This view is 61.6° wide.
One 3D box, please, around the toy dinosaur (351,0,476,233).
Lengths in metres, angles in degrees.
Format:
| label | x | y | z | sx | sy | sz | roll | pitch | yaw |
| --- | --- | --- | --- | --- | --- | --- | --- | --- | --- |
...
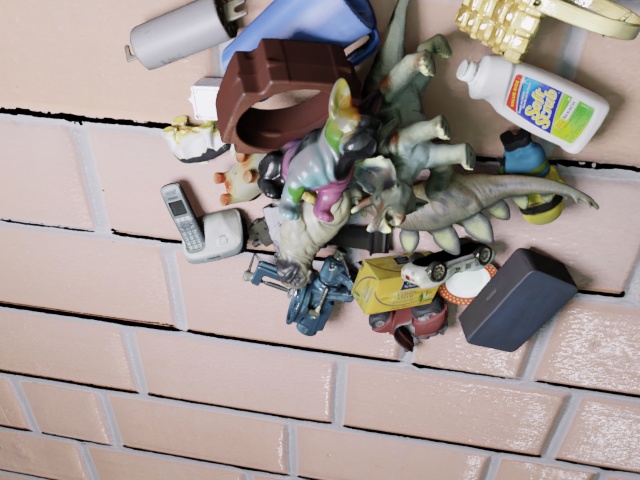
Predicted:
| label | x | y | z | sx | sy | sz | roll | pitch | yaw |
| --- | --- | --- | --- | --- | --- | --- | --- | --- | --- |
| toy dinosaur | 0.121 | -0.198 | 0.852 | 0.192 | 0.404 | 0.131 | -17 | 162 | 36 |

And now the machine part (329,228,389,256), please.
| label | x | y | z | sx | sy | sz | roll | pitch | yaw |
| --- | --- | --- | --- | --- | --- | --- | --- | --- | --- |
| machine part | 0.077 | -0.004 | 1.111 | 0.139 | 0.039 | 0.084 | 6 | 130 | 6 |

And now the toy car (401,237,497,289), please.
| label | x | y | z | sx | sy | sz | roll | pitch | yaw |
| --- | --- | --- | --- | --- | --- | --- | --- | --- | --- |
| toy car | 0.249 | 0.043 | 1.031 | 0.202 | 0.074 | 0.056 | -16 | 111 | -26 |

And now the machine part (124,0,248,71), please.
| label | x | y | z | sx | sy | sz | roll | pitch | yaw |
| --- | --- | --- | --- | --- | --- | --- | --- | --- | --- |
| machine part | -0.230 | -0.349 | 0.906 | 0.243 | 0.079 | 0.079 | -14 | 121 | 18 |

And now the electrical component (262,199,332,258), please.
| label | x | y | z | sx | sy | sz | roll | pitch | yaw |
| --- | --- | --- | --- | --- | --- | --- | --- | --- | --- |
| electrical component | -0.048 | -0.040 | 1.073 | 0.115 | 0.058 | 0.134 | -13 | 96 | 16 |

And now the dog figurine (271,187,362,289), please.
| label | x | y | z | sx | sy | sz | roll | pitch | yaw |
| --- | --- | --- | --- | --- | --- | --- | --- | --- | --- |
| dog figurine | -0.003 | -0.004 | 0.997 | 0.172 | 0.121 | 0.190 | -1 | 113 | 16 |

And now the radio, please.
| label | x | y | z | sx | sy | sz | roll | pitch | yaw |
| --- | --- | --- | --- | --- | --- | --- | --- | --- | --- |
| radio | 0.404 | 0.131 | 1.105 | 0.131 | 0.073 | 0.229 | 16 | 128 | -17 |

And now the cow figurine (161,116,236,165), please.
| label | x | y | z | sx | sy | sz | roll | pitch | yaw |
| --- | --- | --- | --- | --- | --- | --- | --- | --- | --- |
| cow figurine | -0.205 | -0.187 | 1.020 | 0.168 | 0.068 | 0.098 | -2 | 130 | 16 |

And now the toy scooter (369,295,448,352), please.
| label | x | y | z | sx | sy | sz | roll | pitch | yaw |
| --- | --- | --- | --- | --- | --- | --- | --- | --- | --- |
| toy scooter | 0.210 | 0.194 | 1.200 | 0.184 | 0.075 | 0.135 | -18 | 119 | 25 |

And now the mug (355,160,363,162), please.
| label | x | y | z | sx | sy | sz | roll | pitch | yaw |
| --- | --- | --- | --- | --- | --- | --- | --- | --- | --- |
| mug | 0.055 | -0.168 | 0.951 | 0.080 | 0.107 | 0.110 | 56 | 154 | -18 |

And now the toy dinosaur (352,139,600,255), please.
| label | x | y | z | sx | sy | sz | roll | pitch | yaw |
| --- | --- | --- | --- | --- | --- | --- | --- | --- | --- |
| toy dinosaur | 0.225 | -0.075 | 0.959 | 0.472 | 0.105 | 0.198 | -6 | 125 | 36 |

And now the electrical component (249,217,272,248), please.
| label | x | y | z | sx | sy | sz | roll | pitch | yaw |
| --- | --- | --- | --- | --- | --- | --- | --- | --- | --- |
| electrical component | -0.118 | -0.020 | 1.147 | 0.094 | 0.021 | 0.063 | -30 | 114 | 28 |

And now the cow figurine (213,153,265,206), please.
| label | x | y | z | sx | sy | sz | roll | pitch | yaw |
| --- | --- | --- | --- | --- | --- | --- | --- | --- | --- |
| cow figurine | -0.102 | -0.136 | 1.014 | 0.195 | 0.127 | 0.085 | -33 | 75 | 44 |

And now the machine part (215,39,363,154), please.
| label | x | y | z | sx | sy | sz | roll | pitch | yaw |
| --- | --- | --- | --- | --- | --- | --- | --- | --- | --- |
| machine part | -0.052 | -0.218 | 0.840 | 0.201 | 0.087 | 0.201 | -4 | 162 | -25 |

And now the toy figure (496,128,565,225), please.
| label | x | y | z | sx | sy | sz | roll | pitch | yaw |
| --- | --- | --- | --- | --- | --- | --- | --- | --- | --- |
| toy figure | 0.369 | -0.107 | 0.947 | 0.082 | 0.089 | 0.180 | 5 | 138 | 49 |

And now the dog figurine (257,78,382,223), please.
| label | x | y | z | sx | sy | sz | roll | pitch | yaw |
| --- | --- | --- | --- | --- | --- | --- | --- | --- | --- |
| dog figurine | 0.004 | -0.143 | 0.818 | 0.108 | 0.192 | 0.219 | 9 | 119 | -38 |

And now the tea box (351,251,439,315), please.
| label | x | y | z | sx | sy | sz | roll | pitch | yaw |
| --- | --- | --- | --- | --- | --- | --- | --- | --- | --- |
| tea box | 0.159 | 0.085 | 1.089 | 0.169 | 0.068 | 0.098 | -6 | 132 | -26 |

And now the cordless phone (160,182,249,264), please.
| label | x | y | z | sx | sy | sz | roll | pitch | yaw |
| --- | --- | --- | --- | --- | --- | --- | --- | --- | --- |
| cordless phone | -0.239 | -0.048 | 1.118 | 0.147 | 0.089 | 0.184 | -13 | 117 | 20 |

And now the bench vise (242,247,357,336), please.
| label | x | y | z | sx | sy | sz | roll | pitch | yaw |
| --- | --- | --- | --- | --- | --- | --- | --- | --- | --- |
| bench vise | -0.043 | 0.095 | 1.157 | 0.241 | 0.129 | 0.223 | 20 | 123 | -8 |
